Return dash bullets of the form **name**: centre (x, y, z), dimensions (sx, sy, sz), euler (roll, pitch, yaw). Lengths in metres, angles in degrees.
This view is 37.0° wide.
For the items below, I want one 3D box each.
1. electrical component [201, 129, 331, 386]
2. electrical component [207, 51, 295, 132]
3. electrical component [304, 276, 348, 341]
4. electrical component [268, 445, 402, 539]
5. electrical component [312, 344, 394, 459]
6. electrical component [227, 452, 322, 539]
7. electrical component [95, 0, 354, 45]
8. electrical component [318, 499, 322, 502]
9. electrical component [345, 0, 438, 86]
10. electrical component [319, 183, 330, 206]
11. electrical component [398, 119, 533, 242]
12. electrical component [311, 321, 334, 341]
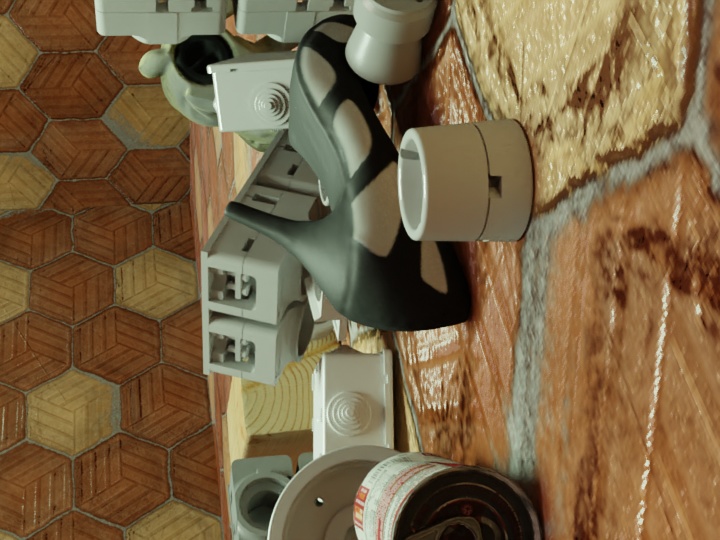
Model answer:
- **electrical component**: centre (-0.052, -0.017, 0.776), dimensions (0.186, 0.060, 0.105), euler (-67, -14, -51)
- **electrical component**: centre (-0.051, -0.129, 0.770), dimensions (0.099, 0.100, 0.048), euler (-50, -43, -69)
- **electrical component**: centre (0.000, 0.000, 0.673), dimensions (0.042, 0.064, 0.081), euler (-106, 17, -49)
- **electrical component**: centre (0.001, 0.159, 0.618), dimensions (0.060, 0.108, 0.108), euler (104, 160, -72)
- **electrical component**: centre (-0.007, 0.105, 0.752), dimensions (0.099, 0.048, 0.099), euler (116, 154, -74)
- **electrical component**: centre (-0.042, 0.238, 0.844), dimensions (0.060, 0.105, 0.186), euler (103, 160, -53)
- **electrical component**: centre (-0.096, -0.224, 0.774), dimensions (0.060, 0.186, 0.105), euler (108, 156, -60)
- **electrical component**: centre (-0.012, 0.147, 0.822), dimensions (0.045, 0.045, 0.055), euler (144, 123, -76)
- **electrical component**: centre (0.017, -0.137, 0.596), dimensions (0.055, 0.045, 0.045), euler (104, 159, -56)
- **electrical component**: centre (-0.002, -0.063, 0.708), dimensions (0.040, 0.046, 0.040), euler (177, 90, -79)
- **electrical component**: centre (0.045, -0.039, 0.480), dimensions (0.055, 0.047, 0.055), euler (177, 90, -79)
- **electrical component**: centre (-0.049, -0.006, 0.941), dimensions (0.073, 0.052, 0.138), euler (123, 142, -72)
